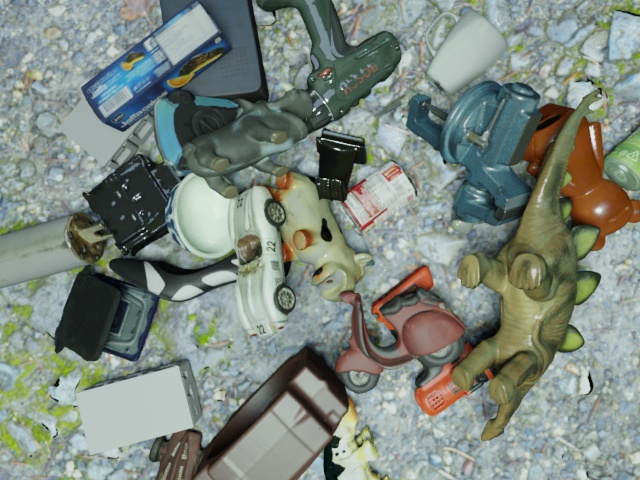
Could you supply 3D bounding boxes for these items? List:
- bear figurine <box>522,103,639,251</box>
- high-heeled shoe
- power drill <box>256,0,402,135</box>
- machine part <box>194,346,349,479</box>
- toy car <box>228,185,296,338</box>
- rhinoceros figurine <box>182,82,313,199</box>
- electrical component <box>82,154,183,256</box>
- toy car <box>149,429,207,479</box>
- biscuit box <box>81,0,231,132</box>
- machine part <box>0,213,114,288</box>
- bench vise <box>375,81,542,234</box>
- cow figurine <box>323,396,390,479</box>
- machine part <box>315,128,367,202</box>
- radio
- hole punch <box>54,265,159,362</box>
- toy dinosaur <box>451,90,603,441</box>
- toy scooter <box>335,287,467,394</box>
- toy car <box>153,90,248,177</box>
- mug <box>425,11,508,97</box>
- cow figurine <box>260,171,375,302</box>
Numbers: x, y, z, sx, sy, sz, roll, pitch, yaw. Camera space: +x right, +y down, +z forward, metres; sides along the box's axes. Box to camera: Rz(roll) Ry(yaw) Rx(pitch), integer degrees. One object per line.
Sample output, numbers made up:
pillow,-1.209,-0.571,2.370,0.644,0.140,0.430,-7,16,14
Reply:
bear figurine,0.365,-0.091,0.774,0.120,0.132,0.195,-38,105,1
high-heeled shoe,-0.170,0.024,0.780,0.249,0.086,0.145,20,85,-3
power drill,-0.011,-0.275,0.786,0.232,0.086,0.207,-30,90,-3
machine part,-0.057,0.245,0.703,0.201,0.201,0.087,-45,90,-2
toy car,-0.081,0.028,0.710,0.073,0.056,0.201,-22,69,41
rhinoceros figurine,-0.086,-0.135,0.710,0.190,0.073,0.112,-33,55,-16
electrical component,-0.262,-0.058,0.797,0.134,0.058,0.115,-36,89,-1
toy car,-0.219,0.375,0.774,0.089,0.053,0.202,16,88,5
biscuit box,-0.222,-0.233,0.734,0.203,0.063,0.059,-36,86,4
machine part,-0.403,0.017,0.768,0.243,0.079,0.079,-15,87,14
bench vise,0.198,-0.132,0.752,0.129,0.223,0.241,-25,50,-26
cow figurine,0.036,0.310,0.768,0.098,0.068,0.167,-23,86,5
machine part,0.026,-0.111,0.774,0.084,0.039,0.139,20,47,-4
radio,-0.162,-0.311,0.803,0.131,0.073,0.229,-11,85,1
hole punch,-0.309,0.112,0.782,0.116,0.092,0.142,17,90,34
toy dinosaur,0.271,0.045,0.678,0.198,0.105,0.470,-5,110,-40
toy scooter,0.095,0.115,0.713,0.184,0.075,0.135,-22,96,4
toy car,-0.168,-0.151,0.774,0.161,0.103,0.109,-12,92,-34
mug,0.200,-0.275,0.791,0.109,0.081,0.107,40,98,-3
cow figurine,-0.002,-0.002,0.768,0.085,0.127,0.195,-38,65,41
